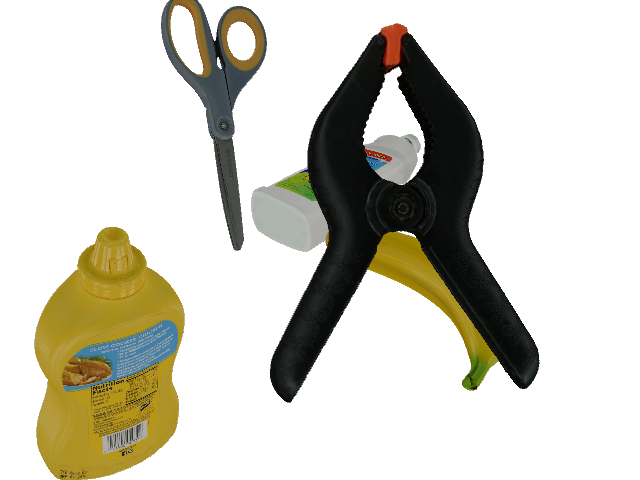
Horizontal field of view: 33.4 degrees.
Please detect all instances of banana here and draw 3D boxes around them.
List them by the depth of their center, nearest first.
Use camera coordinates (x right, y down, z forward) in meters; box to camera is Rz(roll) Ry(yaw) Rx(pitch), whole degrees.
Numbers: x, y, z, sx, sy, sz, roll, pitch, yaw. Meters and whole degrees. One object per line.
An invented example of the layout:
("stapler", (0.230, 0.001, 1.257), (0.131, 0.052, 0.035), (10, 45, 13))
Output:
("banana", (0.080, 0.033, 0.783), (0.069, 0.037, 0.198), (-13, 35, -28))

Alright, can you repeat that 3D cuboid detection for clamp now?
("clamp", (0.025, -0.007, 0.478), (0.120, 0.171, 0.039), (-11, -2, -10))

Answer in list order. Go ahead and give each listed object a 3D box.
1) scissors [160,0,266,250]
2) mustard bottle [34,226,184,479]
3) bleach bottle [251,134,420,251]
("scissors", (-0.064, -0.101, 0.838), (0.096, 0.202, 0.016), (-22, 2, -31))
("mustard bottle", (-0.135, 0.070, 0.687), (0.096, 0.192, 0.058), (-17, 47, -29))
("bleach bottle", (0.034, -0.076, 1.354), (0.103, 0.068, 0.250), (25, 43, 34))
